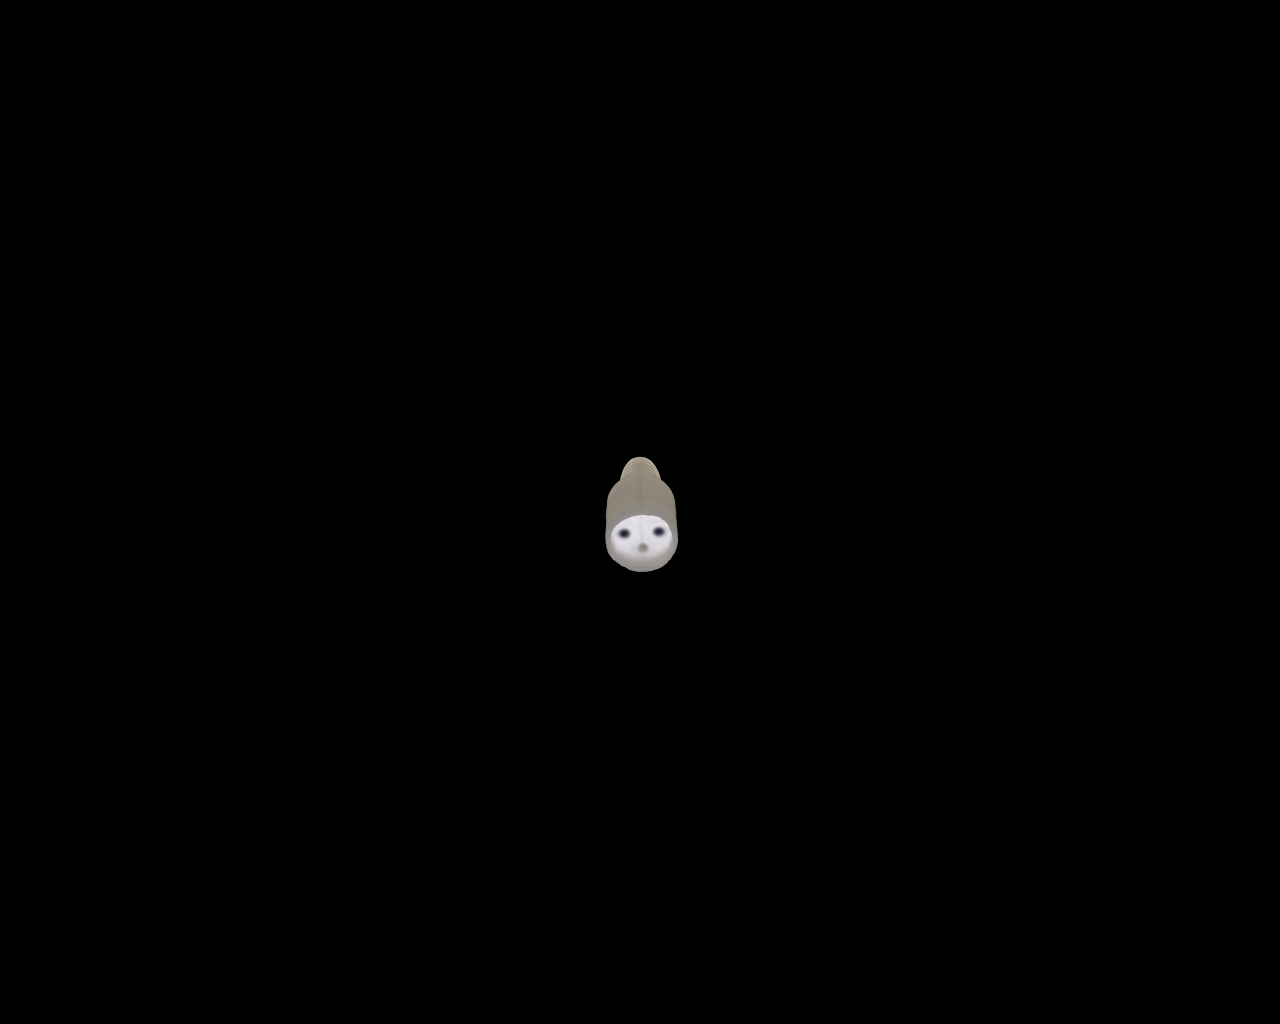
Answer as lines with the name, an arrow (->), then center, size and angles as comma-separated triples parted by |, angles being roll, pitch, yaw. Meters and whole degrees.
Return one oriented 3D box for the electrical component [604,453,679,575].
electrical component -> 0.001, -0.003, 0.650 | 0.043, 0.043, 0.081 | 0, 32, 0
